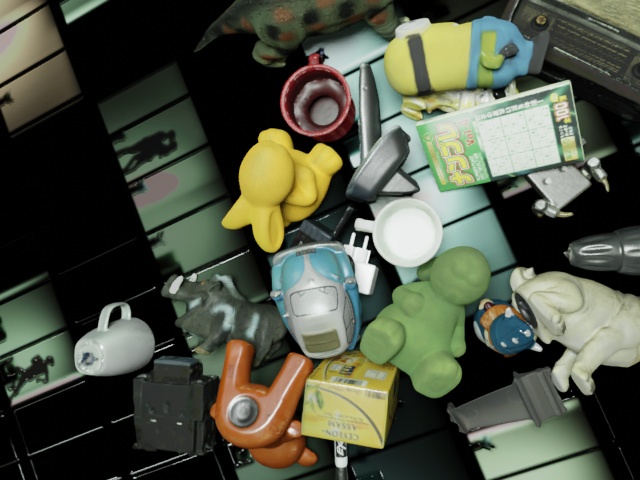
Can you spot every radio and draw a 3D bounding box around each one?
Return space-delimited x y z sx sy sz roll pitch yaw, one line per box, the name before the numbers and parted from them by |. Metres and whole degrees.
radio | 0.335 -0.248 0.652 0.230 0.073 0.131 31 96 12

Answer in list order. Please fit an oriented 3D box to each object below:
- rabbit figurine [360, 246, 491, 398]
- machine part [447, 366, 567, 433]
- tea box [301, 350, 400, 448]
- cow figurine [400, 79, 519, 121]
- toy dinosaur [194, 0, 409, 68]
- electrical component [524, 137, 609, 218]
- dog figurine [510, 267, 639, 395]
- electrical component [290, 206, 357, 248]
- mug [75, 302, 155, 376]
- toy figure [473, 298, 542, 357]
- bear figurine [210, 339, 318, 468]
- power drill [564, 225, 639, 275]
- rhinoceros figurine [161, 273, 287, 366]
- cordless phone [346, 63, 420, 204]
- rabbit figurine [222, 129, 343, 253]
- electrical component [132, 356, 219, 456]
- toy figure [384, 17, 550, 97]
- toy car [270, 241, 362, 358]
rabbit figurine | 0.152 0.079 0.651 0.121 0.159 0.170 36 116 9
machine part | 0.231 0.207 0.676 0.139 0.039 0.084 -22 109 19
tea box | 0.044 0.188 0.665 0.098 0.169 0.068 6 91 15
cow figurine | 0.195 -0.187 0.690 0.167 0.068 0.098 20 88 12
toy dinosaur | -0.006 -0.305 0.674 0.405 0.192 0.131 -15 84 11
electrical component | 0.306 -0.072 0.671 0.102 0.045 0.078 -34 83 11
dog figurine | 0.348 0.077 0.644 0.191 0.121 0.172 -27 87 -3
electrical component | -0.001 -0.002 0.727 0.048 0.075 0.119 32 101 12
mug | -0.300 0.148 0.778 0.081 0.107 0.109 6 93 12
toy figure | 0.216 0.105 0.633 0.064 0.154 0.057 27 95 9
bear figurine | -0.059 0.225 0.702 0.120 0.195 0.132 8 66 20
power drill | 0.415 -0.050 0.605 0.232 0.086 0.207 6 108 8
rhinoceros figurine | -0.137 0.105 0.758 0.190 0.073 0.112 18 95 13
cordless phone | 0.069 -0.140 0.674 0.089 0.146 0.184 -6 91 6
rabbit figurine | -0.063 -0.074 0.694 0.122 0.173 0.162 32 92 8
electrical component | -0.210 0.238 0.782 0.115 0.058 0.134 0 90 11
toy figure | 0.165 -0.211 0.625 0.180 0.082 0.089 7 76 11
toy car | -0.003 0.089 0.659 0.109 0.103 0.161 -9 117 6
